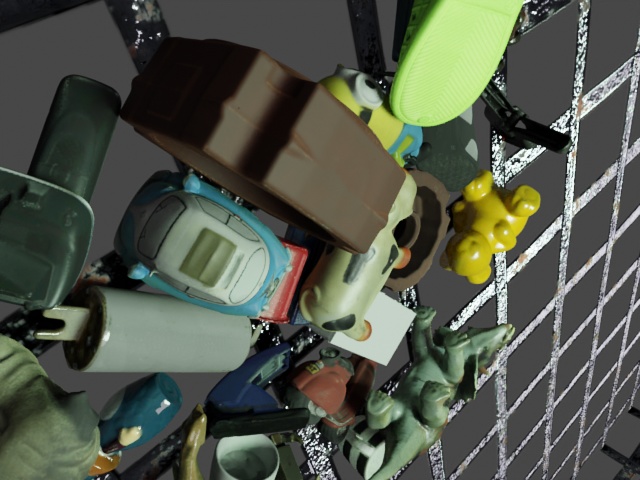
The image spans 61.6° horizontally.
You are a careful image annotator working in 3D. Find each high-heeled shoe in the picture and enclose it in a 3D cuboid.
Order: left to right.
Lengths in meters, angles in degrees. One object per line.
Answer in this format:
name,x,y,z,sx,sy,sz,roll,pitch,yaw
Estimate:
high-heeled shoe,0.172,-0.174,0.733,0.248,0.086,0.145,56,36,-63

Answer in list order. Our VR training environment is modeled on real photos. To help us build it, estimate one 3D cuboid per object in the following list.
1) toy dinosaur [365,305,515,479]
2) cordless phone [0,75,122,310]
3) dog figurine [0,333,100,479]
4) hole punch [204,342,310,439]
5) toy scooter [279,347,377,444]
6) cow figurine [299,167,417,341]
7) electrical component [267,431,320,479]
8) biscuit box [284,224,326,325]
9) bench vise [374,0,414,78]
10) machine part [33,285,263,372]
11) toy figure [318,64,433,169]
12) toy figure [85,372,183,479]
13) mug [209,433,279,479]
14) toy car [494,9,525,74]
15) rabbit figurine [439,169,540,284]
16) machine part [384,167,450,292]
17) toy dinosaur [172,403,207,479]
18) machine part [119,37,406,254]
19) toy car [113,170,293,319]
toy dinosaur,0.162,0.249,0.835,0.405,0.131,0.191,-44,134,-35
cordless phone,-0.230,-0.052,0.386,0.146,0.089,0.184,18,74,-18
dog figurine,-0.258,0.119,0.357,0.172,0.191,0.121,-28,128,-29
hole punch,-0.076,0.180,0.628,0.116,0.092,0.142,-7,158,-10
toy scooter,0.024,0.206,0.763,0.135,0.075,0.183,-51,139,-14
cow figurine,0.040,0.007,0.580,0.127,0.086,0.195,26,92,-54
electrical component,-0.045,0.319,0.743,0.045,0.102,0.078,-2,137,-41
biscuit box,-0.001,-0.002,0.638,0.063,0.059,0.202,7,106,-45
bench vise,0.109,-0.286,0.556,0.223,0.129,0.240,-7,111,-39
machine part,-0.153,0.092,0.528,0.243,0.079,0.079,16,99,-48
toy figure,0.060,-0.128,0.617,0.180,0.082,0.089,23,95,-50
toy figure,-0.207,0.193,0.535,0.154,0.058,0.064,-39,170,3
mug,-0.095,0.317,0.688,0.081,0.110,0.107,-13,132,-43
toy car,0.232,-0.277,0.685,0.202,0.053,0.089,-48,134,-48
rabbit figurine,0.237,-0.005,0.827,0.173,0.122,0.162,-50,163,-41
machine part,0.104,-0.017,0.737,0.179,0.056,0.179,-21,123,-36
toy dinosaur,-0.123,0.389,0.616,0.105,0.199,0.470,-12,109,-30
machine part,-0.044,-0.077,0.452,0.201,0.201,0.087,36,82,-47
toy car,-0.104,0.011,0.475,0.161,0.103,0.109,33,89,-8
